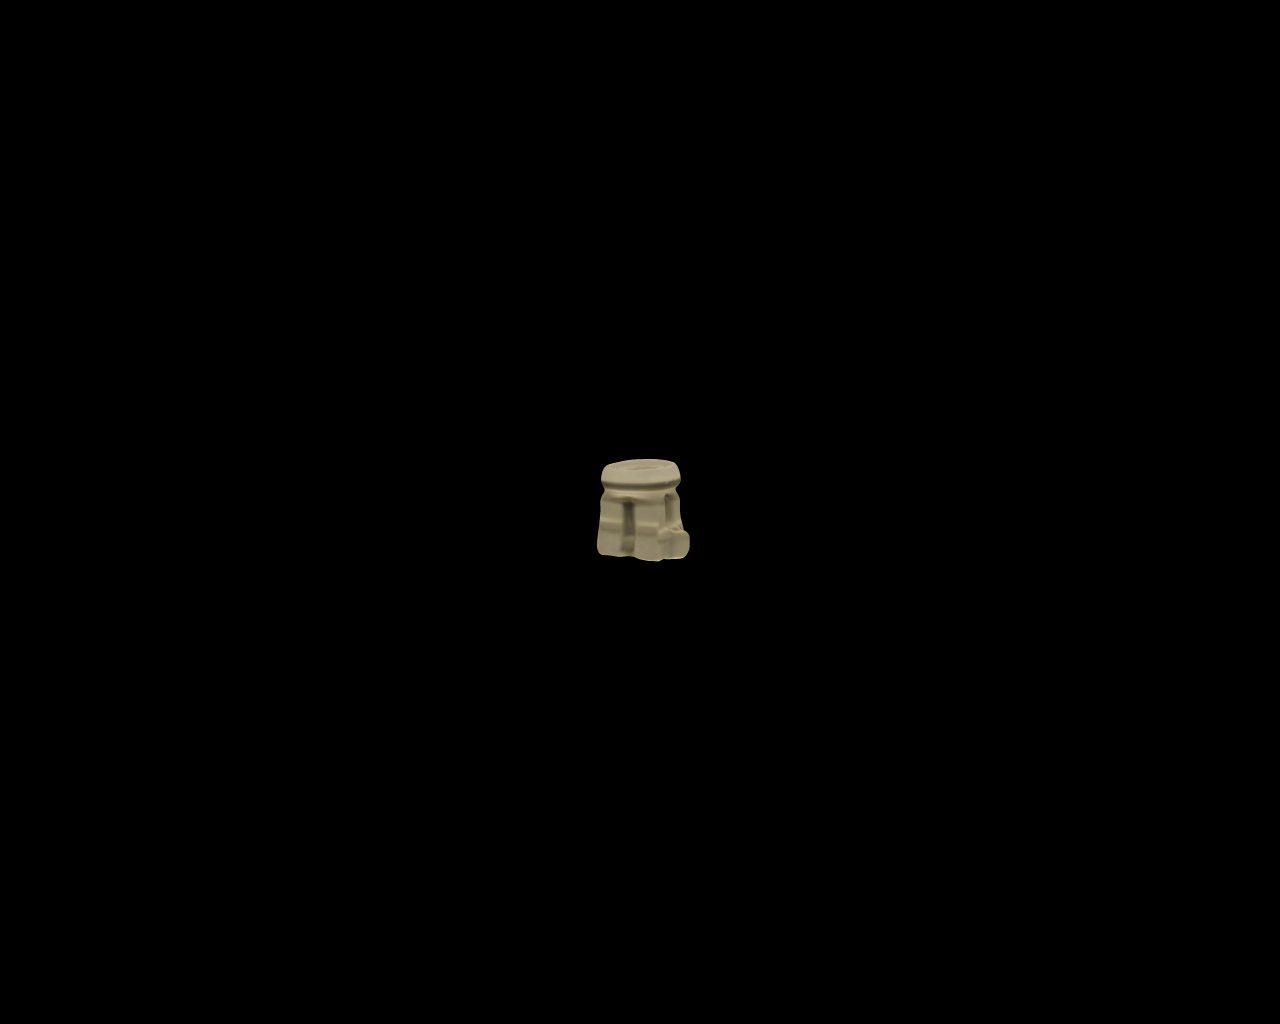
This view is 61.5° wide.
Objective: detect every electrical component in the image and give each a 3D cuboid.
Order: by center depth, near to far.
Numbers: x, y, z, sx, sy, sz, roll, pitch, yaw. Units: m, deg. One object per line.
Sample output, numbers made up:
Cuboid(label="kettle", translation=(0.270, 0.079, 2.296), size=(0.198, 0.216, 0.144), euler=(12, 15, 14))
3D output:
Cuboid(label="electrical component", translation=(0.001, -0.003, 0.650), size=(0.066, 0.055, 0.048), euler=(5, 12, 24))
